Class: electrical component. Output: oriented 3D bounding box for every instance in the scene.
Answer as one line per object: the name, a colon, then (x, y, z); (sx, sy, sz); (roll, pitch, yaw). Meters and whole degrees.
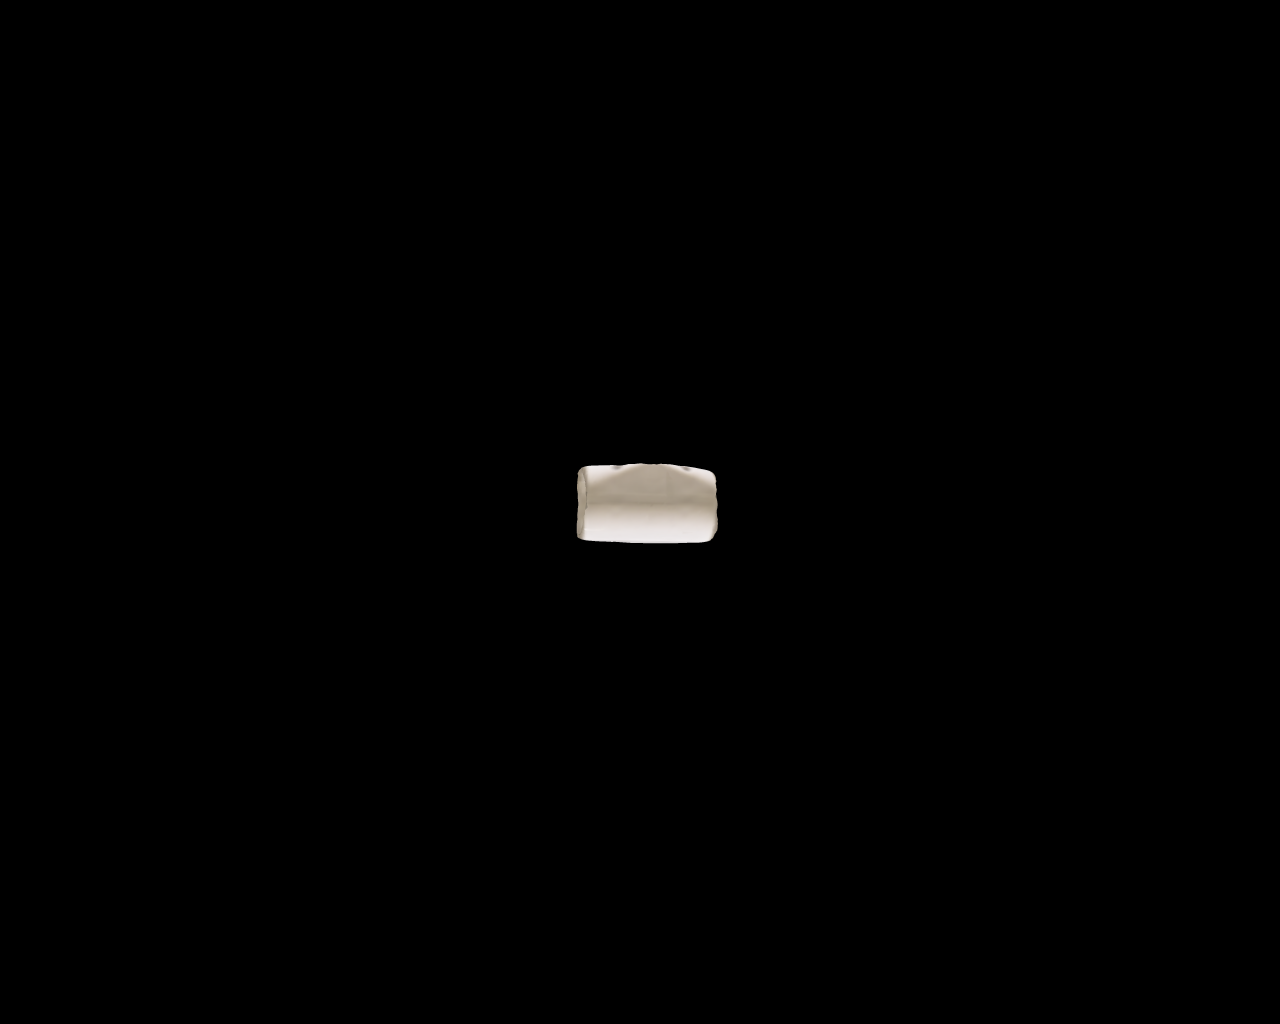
electrical component: (0.001, -0.003, 0.650); (0.077, 0.044, 0.079); (1, -7, -9)
